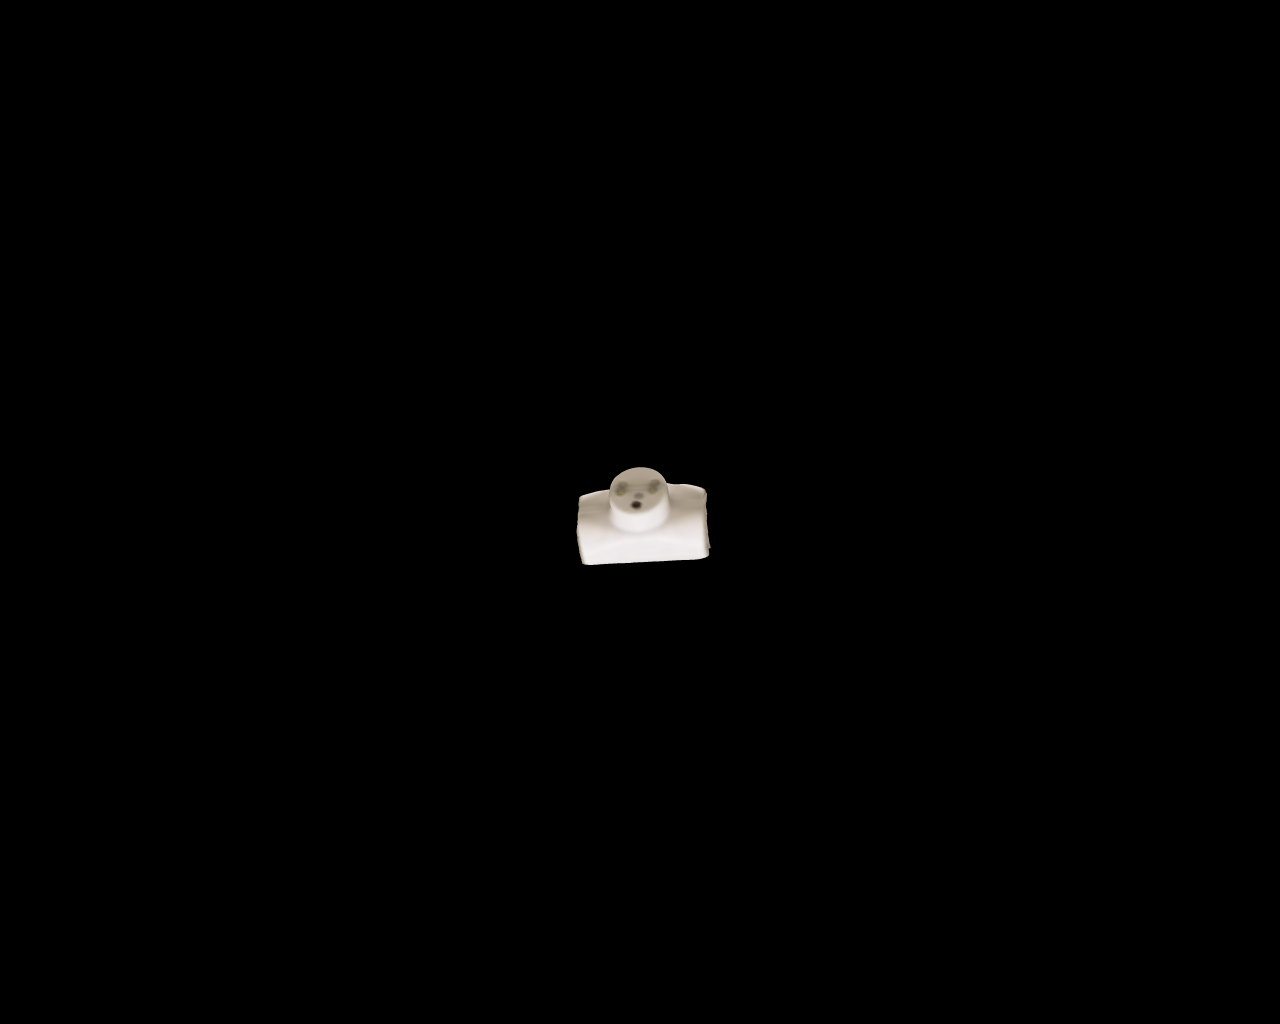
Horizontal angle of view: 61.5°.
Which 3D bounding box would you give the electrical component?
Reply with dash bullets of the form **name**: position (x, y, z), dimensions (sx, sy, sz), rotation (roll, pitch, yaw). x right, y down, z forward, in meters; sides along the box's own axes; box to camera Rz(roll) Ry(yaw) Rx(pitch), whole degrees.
- **electrical component**: position (0.001, -0.003, 0.650), dimensions (0.077, 0.044, 0.079), rotation (-4, -39, 5)
